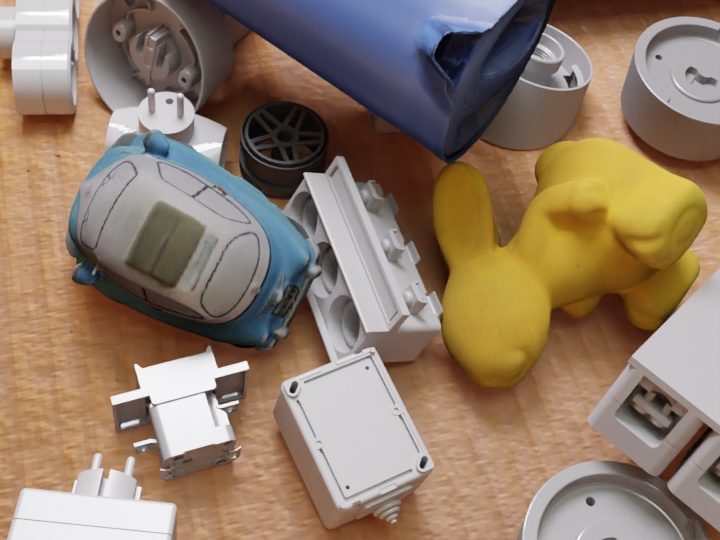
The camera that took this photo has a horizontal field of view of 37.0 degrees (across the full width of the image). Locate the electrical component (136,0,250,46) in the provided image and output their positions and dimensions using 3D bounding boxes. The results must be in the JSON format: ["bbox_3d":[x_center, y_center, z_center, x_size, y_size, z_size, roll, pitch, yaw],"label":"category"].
[{"bbox_3d":[-0.112,-0.222,0.823,0.078,0.057,0.113,31,58,12],"label":"electrical component"}]

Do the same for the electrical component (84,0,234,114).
[{"bbox_3d":[-0.140,-0.153,0.753,0.099,0.099,0.064,31,52,12],"label":"electrical component"}]

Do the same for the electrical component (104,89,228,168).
[{"bbox_3d":[-0.130,-0.092,0.722,0.077,0.079,0.043,9,55,-2],"label":"electrical component"}]

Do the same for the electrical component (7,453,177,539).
[{"bbox_3d":[-0.142,0.135,0.591,0.083,0.047,0.075,7,49,-4],"label":"electrical component"}]

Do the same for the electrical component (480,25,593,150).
[{"bbox_3d":[0.124,-0.145,0.818,0.099,0.064,0.099,11,45,-11],"label":"electrical component"}]

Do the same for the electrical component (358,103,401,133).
[{"bbox_3d":[0.032,-0.134,0.782,0.081,0.063,0.042,-4,54,-10],"label":"electrical component"}]

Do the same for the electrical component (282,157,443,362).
[{"bbox_3d":[0.000,0.000,0.689,0.063,0.078,0.121,0,54,-34],"label":"electrical component"}]

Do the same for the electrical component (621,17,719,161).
[{"bbox_3d":[0.251,-0.132,0.815,0.108,0.060,0.108,4,56,-6],"label":"electrical component"}]

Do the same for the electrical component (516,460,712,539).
[{"bbox_3d":[0.136,0.168,0.601,0.108,0.060,0.108,4,56,-6],"label":"electrical component"}]

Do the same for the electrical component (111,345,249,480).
[{"bbox_3d":[-0.102,0.086,0.632,0.081,0.042,0.063,-14,64,-16],"label":"electrical component"}]

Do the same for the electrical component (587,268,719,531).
[{"bbox_3d":[0.222,0.072,0.642,0.105,0.060,0.186,40,35,17],"label":"electrical component"}]

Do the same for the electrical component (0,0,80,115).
[{"bbox_3d":[-0.243,-0.170,0.773,0.074,0.052,0.138,-2,57,-10],"label":"electrical component"}]

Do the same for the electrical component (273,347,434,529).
[{"bbox_3d":[-0.003,0.105,0.626,0.062,0.061,0.096,-20,70,-20],"label":"electrical component"}]
